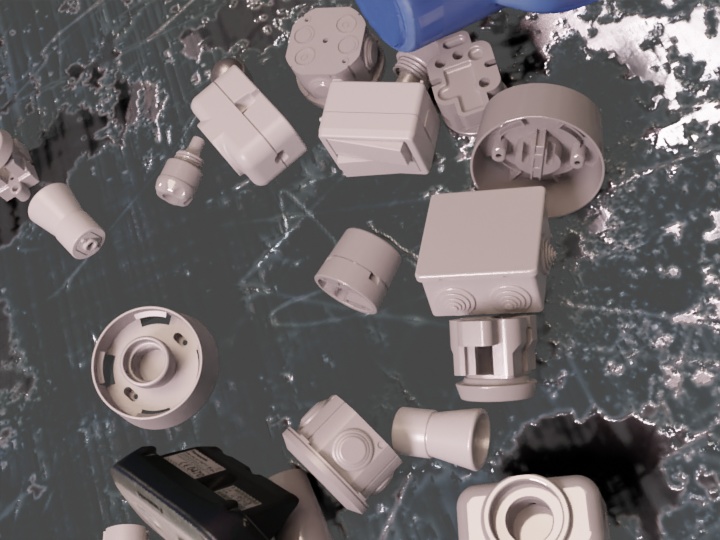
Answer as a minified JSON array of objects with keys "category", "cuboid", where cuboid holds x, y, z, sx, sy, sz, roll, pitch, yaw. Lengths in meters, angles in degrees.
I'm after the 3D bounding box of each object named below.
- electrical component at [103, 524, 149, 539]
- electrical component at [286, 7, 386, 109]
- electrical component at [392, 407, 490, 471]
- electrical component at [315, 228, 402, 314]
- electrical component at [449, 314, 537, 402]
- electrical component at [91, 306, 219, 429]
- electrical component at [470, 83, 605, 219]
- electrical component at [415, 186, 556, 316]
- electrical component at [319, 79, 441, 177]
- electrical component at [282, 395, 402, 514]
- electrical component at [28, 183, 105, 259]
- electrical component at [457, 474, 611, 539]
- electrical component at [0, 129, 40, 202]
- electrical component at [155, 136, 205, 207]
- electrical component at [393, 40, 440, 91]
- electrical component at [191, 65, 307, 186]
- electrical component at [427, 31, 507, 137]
[{"category":"electrical component","cuboid":[-0.175,0.218,0.804,0.040,0.040,0.046,-14,58,12]},{"category":"electrical component","cuboid":[-0.022,-0.183,0.923,0.080,0.051,0.080,-7,65,16]},{"category":"electrical component","cuboid":[0.056,0.118,0.770,0.065,0.044,0.044,3,68,25]},{"category":"electrical component","cuboid":[0.000,0.000,0.833,0.055,0.055,0.047,22,72,26]},{"category":"electrical component","cuboid":[0.096,0.062,0.764,0.058,0.078,0.057,-3,90,29]},{"category":"electrical component","cuboid":[-0.164,0.077,0.862,0.099,0.064,0.099,-2,76,7]},{"category":"electrical component","cuboid":[0.134,-0.091,0.806,0.099,0.099,0.064,0,61,19]},{"category":"electrical component","cuboid":[0.094,-0.012,0.796,0.100,0.048,0.099,-3,46,19]},{"category":"electrical component","cuboid":[0.010,-0.113,0.875,0.096,0.061,0.061,5,69,20]},{"category":"electrical component","cuboid":[-0.013,0.130,0.765,0.051,0.080,0.080,-45,61,-10]},{"category":"electrical component","cuboid":[-0.255,-0.040,0.945,0.044,0.044,0.065,-46,66,-5]},{"category":"electrical component","cuboid":[0.115,0.169,0.716,0.095,0.059,0.053,-9,65,15]},{"category":"electrical component","cuboid":[-0.331,-0.101,0.988,0.048,0.055,0.066,-30,61,4]},{"category":"electrical component","cuboid":[-0.152,-0.088,0.934,0.035,0.035,0.061,14,70,23]},{"category":"electrical component","cuboid":[0.048,-0.168,0.898,0.043,0.043,0.062,29,80,27]},{"category":"electrical component","cuboid":[-0.098,-0.121,0.920,0.059,0.053,0.095,-40,61,-2]},{"category":"electrical component","cuboid":[0.089,-0.143,0.864,0.058,0.057,0.078,-18,63,11]}]
